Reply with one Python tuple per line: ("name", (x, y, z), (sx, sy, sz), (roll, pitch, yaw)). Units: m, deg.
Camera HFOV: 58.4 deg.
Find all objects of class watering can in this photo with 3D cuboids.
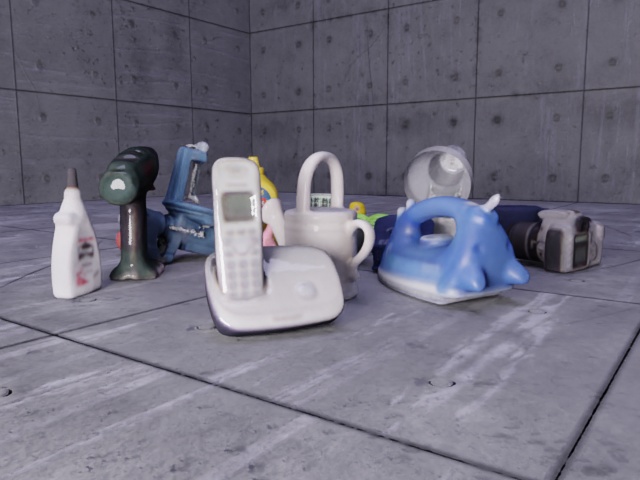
("watering can", (-0.006, -0.021, 0.772), (0.172, 0.194, 0.101), (2, 8, 15))

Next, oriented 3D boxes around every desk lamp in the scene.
("desk lamp", (0.234, -0.072, 1.074), (0.117, 0.213, 0.204), (3, 8, 22))

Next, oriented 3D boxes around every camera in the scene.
("camera", (0.406, -0.006, 1.007), (0.144, 0.101, 0.136), (-7, 10, -40))

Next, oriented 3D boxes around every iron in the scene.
("iron", (0.159, 0.002, 0.796), (0.119, 0.141, 0.257), (-5, 9, -31))

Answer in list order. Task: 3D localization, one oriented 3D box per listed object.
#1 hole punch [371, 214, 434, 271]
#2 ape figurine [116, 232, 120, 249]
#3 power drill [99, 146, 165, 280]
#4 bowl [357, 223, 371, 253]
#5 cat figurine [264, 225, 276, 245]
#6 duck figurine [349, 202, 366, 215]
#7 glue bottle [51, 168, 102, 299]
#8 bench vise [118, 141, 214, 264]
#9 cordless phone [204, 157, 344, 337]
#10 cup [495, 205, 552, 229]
("hole punch", (0.141, 0.006, 0.959), (0.108, 0.091, 0.101), (1, 8, 11))
("ape figurine", (-0.366, -0.018, 1.141), (0.078, 0.092, 0.076), (-2, 8, -15))
("power drill", (-0.295, -0.048, 0.920), (0.075, 0.208, 0.229), (-1, 8, -6))
("bowl", (0.010, 0.004, 1.037), (0.167, 0.075, 0.167), (0, 8, 0))
("cat figurine", (-0.120, -0.013, 1.000), (0.067, 0.118, 0.127), (-7, 11, -43))
("duck figurine", (0.095, -0.052, 1.412), (0.077, 0.086, 0.105), (7, 11, 43))
("glue bottle", (-0.335, -0.011, 0.782), (0.037, 0.173, 0.078), (1, 8, 9))
("bench vise", (-0.254, -0.070, 1.043), (0.121, 0.220, 0.208), (4, 9, 29))
("cordless phone", (-0.050, 0.004, 0.614), (0.148, 0.185, 0.094), (-4, 8, -24))
("cup", (0.404, -0.021, 1.141), (0.117, 0.095, 0.092), (2, 8, 18))
